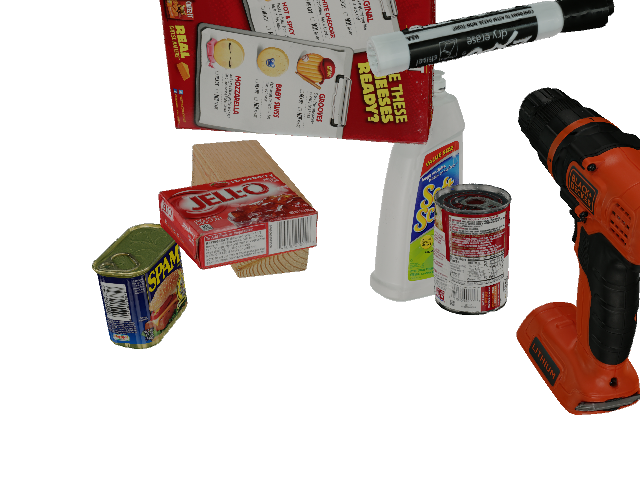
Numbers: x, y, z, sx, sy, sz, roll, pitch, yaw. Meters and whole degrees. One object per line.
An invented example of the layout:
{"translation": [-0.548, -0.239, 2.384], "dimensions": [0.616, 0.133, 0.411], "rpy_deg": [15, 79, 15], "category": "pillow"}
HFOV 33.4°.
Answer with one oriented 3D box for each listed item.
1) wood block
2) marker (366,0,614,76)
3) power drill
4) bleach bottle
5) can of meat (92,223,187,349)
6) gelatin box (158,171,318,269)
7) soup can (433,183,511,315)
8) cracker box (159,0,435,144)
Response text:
{"translation": [-0.090, -0.044, 1.327], "dimensions": [0.090, 0.090, 0.206], "rpy_deg": [-6, 29, -21], "category": "wood block"}
{"translation": [0.081, -0.098, 0.501], "dimensions": [0.121, 0.020, 0.020], "rpy_deg": [-14, 3, -10], "category": "marker"}
{"translation": [0.176, 0.008, 0.721], "dimensions": [0.057, 0.188, 0.184], "rpy_deg": [-9, 34, -11], "category": "power drill"}
{"translation": [0.110, -0.063, 1.188], "dimensions": [0.102, 0.251, 0.068], "rpy_deg": [-12, 25, -29], "category": "bleach bottle"}
{"translation": [-0.169, 0.043, 1.022], "dimensions": [0.057, 0.084, 0.102], "rpy_deg": [4, 27, 17], "category": "can of meat"}
{"translation": [-0.057, -0.016, 0.728], "dimensions": [0.089, 0.030, 0.073], "rpy_deg": [-11, 30, -25], "category": "gelatin box"}
{"translation": [0.136, 0.008, 0.959], "dimensions": [0.068, 0.102, 0.068], "rpy_deg": [-2, 23, 1], "category": "soup can"}
{"translation": [-0.016, -0.168, 0.854], "dimensions": [0.214, 0.164, 0.072], "rpy_deg": [4, 35, 10], "category": "cracker box"}
